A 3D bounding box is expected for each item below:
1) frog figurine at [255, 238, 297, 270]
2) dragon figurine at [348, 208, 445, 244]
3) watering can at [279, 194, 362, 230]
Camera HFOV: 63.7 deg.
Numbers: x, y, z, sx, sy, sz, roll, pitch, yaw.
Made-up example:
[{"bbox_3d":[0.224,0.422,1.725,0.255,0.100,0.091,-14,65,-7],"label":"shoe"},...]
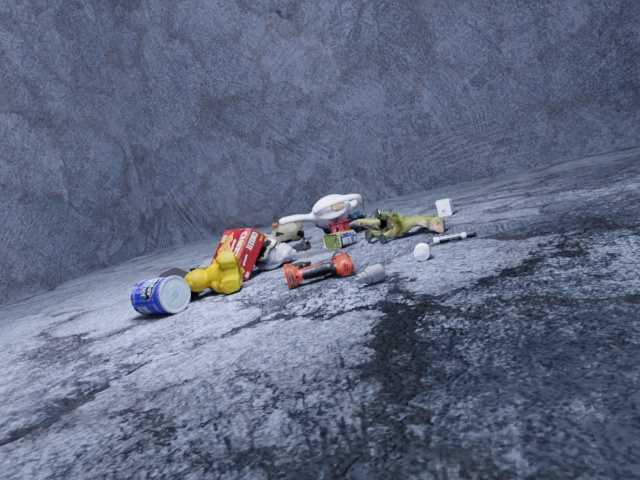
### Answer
[{"bbox_3d":[-0.160,0.060,1.810,0.136,0.125,0.157,-20,-34,28],"label":"frog figurine"},{"bbox_3d":[0.290,-0.058,1.834,0.243,0.121,0.411,-4,7,-24],"label":"dragon figurine"},{"bbox_3d":[0.006,-0.105,2.094,0.348,0.105,0.221,-19,-17,-4],"label":"watering can"}]
